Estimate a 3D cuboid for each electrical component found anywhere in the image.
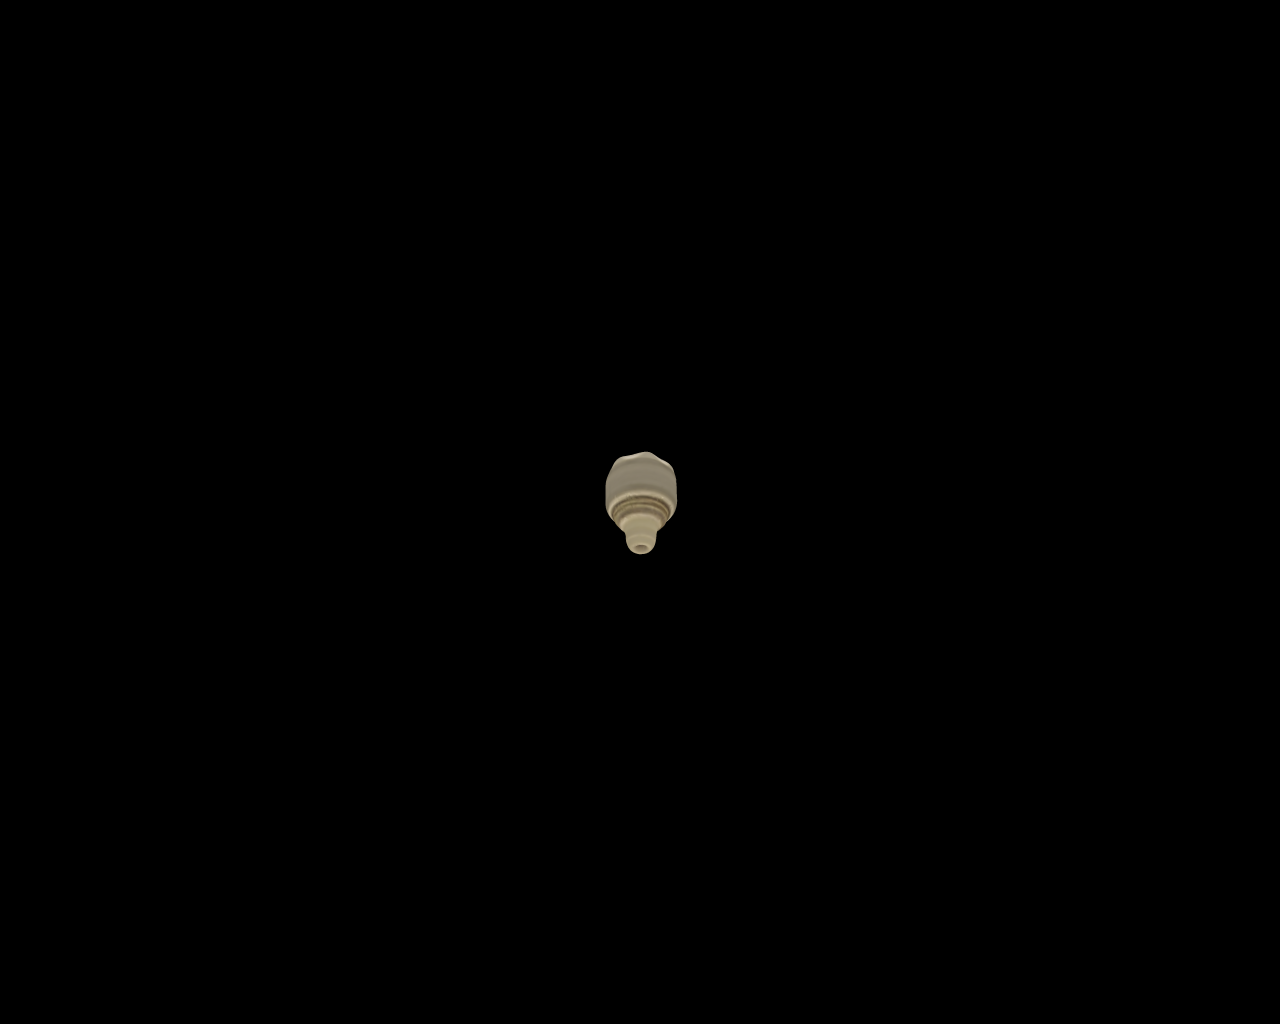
[{"bbox_3d":[0.001,-0.003,0.650,0.043,0.062,0.043,0,-35,0],"label":"electrical component"}]
